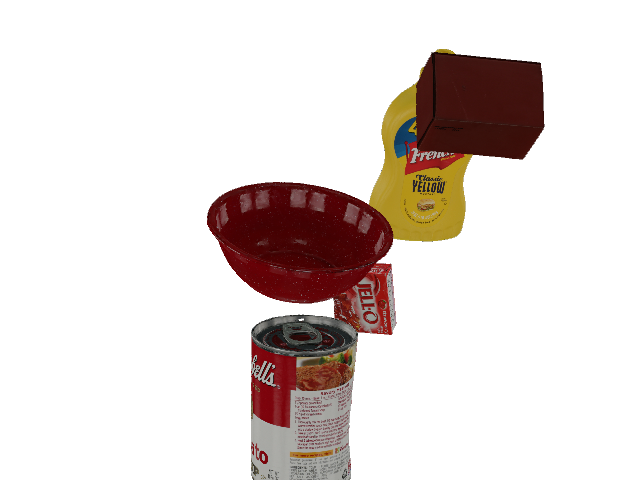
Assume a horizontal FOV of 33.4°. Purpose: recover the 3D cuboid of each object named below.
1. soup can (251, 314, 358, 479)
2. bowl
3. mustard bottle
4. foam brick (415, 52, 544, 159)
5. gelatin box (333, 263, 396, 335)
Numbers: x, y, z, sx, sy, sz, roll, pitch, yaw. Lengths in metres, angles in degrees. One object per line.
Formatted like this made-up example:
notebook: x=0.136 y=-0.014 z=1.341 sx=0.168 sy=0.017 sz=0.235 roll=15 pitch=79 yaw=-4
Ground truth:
soup can: x=-0.011 y=0.107 z=0.689 sx=0.068 sy=0.102 sz=0.068 roll=1 pitch=16 yaw=-1
bowl: x=-0.020 y=0.008 z=0.926 sx=0.162 sy=0.055 sz=0.162 roll=6 pitch=28 yaw=-3
mustard bottle: x=0.107 y=-0.094 z=1.051 sx=0.096 sy=0.192 sz=0.058 roll=3 pitch=27 yaw=-10
foam brick: x=0.108 y=-0.092 z=0.731 sx=0.078 sy=0.051 sz=0.053 roll=5 pitch=-21 yaw=-7
gelatin box: x=0.052 y=0.071 z=1.312 sx=0.073 sy=0.089 sz=0.030 roll=3 pitch=29 yaw=18
